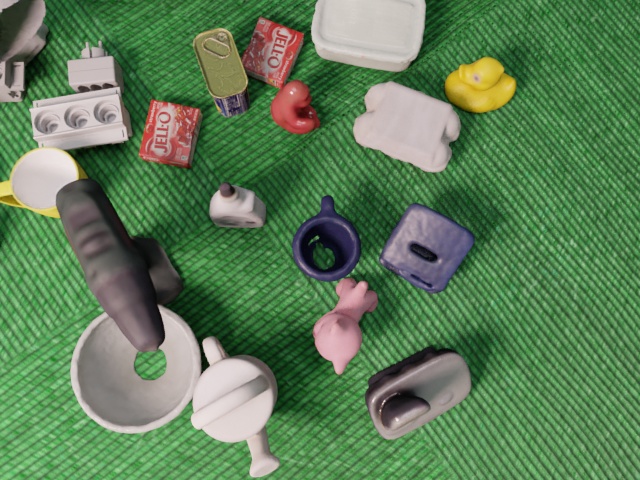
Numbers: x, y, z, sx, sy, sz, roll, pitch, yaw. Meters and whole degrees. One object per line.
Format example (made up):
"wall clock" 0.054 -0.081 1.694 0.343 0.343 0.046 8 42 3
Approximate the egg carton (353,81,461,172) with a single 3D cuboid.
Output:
"egg carton" 0.129 -0.166 0.844 0.150 0.069 0.107 21 80 1

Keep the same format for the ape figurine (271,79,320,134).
"ape figurine" -0.034 -0.199 0.830 0.076 0.092 0.078 6 80 -2

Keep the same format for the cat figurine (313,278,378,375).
"cat figurine" 0.033 0.111 0.769 0.067 0.117 0.128 27 81 2

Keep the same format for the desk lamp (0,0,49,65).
"desk lamp" -0.456 -0.311 0.765 0.203 0.213 0.118 40 81 4

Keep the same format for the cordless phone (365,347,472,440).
"cordless phone" 0.135 0.199 0.726 0.147 0.185 0.094 -30 83 -7

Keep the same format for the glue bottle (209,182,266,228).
"glue bottle" -0.114 -0.049 0.760 0.078 0.173 0.037 3 80 -2

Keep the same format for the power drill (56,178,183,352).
"power drill" -0.240 0.038 0.722 0.075 0.208 0.229 -32 83 -7

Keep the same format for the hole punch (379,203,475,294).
"hole punch" 0.149 0.015 0.804 0.108 0.091 0.101 29 81 2

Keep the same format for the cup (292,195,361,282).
"cup" 0.007 0.003 0.797 0.091 0.095 0.118 0 81 -2

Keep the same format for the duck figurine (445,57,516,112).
"duck figurine" 0.246 -0.239 0.853 0.104 0.086 0.077 5 80 -2

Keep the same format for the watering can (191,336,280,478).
"watering can" -0.100 0.202 0.709 0.173 0.194 0.101 41 81 4

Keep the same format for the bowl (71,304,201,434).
"bowl" -0.237 0.168 0.768 0.167 0.074 0.167 0 81 -3
